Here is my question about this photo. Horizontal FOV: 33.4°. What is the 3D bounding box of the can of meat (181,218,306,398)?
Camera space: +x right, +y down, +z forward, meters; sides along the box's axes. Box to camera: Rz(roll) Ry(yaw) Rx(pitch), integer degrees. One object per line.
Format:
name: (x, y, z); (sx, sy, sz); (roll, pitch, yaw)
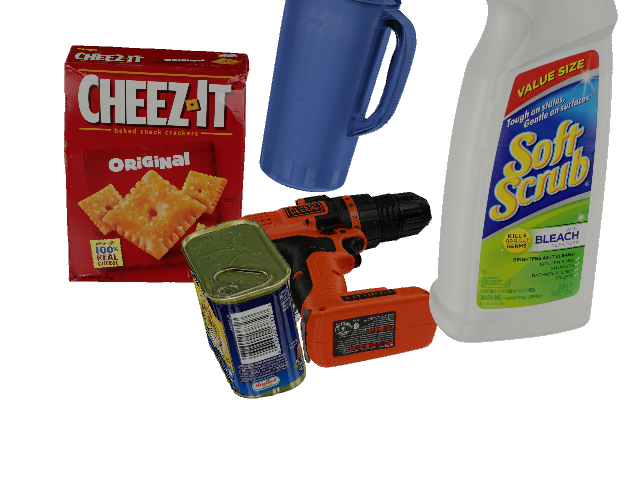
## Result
can of meat: (-0.050, 0.046, 0.717); (0.057, 0.084, 0.102); (-17, 29, -13)

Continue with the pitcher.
pitcher: (0.011, -0.181, 1.251); (0.145, 0.243, 0.149); (8, 23, -13)

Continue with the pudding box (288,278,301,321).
pudding box: (-0.021, 0.051, 1.242); (0.039, 0.090, 0.113); (33, 32, 7)

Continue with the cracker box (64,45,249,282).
cracker box: (-0.153, -0.067, 0.997); (0.164, 0.214, 0.072); (2, 24, -7)

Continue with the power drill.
power drill: (0.030, 0.023, 0.895); (0.184, 0.057, 0.188); (-11, 32, -12)

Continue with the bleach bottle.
bleach bottle: (0.117, -0.065, 0.622); (0.102, 0.251, 0.068); (-6, 27, -7)
